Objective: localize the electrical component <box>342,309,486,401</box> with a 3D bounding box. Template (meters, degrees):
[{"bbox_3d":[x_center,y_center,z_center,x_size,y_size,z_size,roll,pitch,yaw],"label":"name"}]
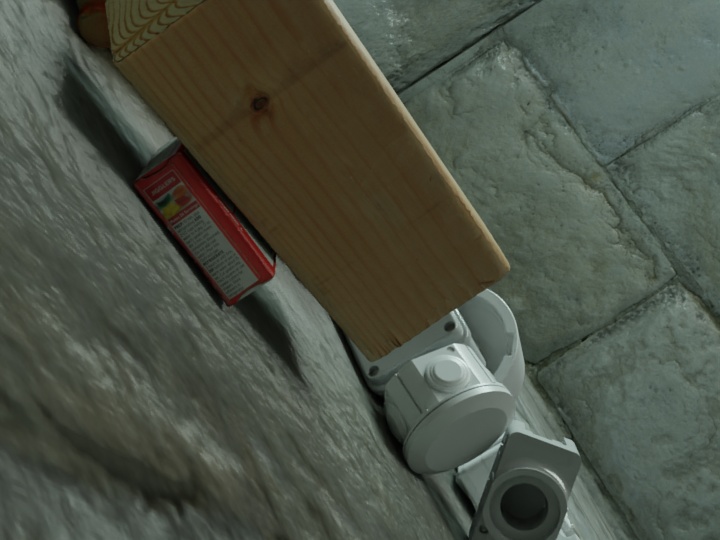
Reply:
[{"bbox_3d":[0.029,0.036,0.762,0.057,0.078,0.113,54,6,-48],"label":"electrical component"}]

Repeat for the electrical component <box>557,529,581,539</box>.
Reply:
[{"bbox_3d":[0.165,0.263,0.763,0.150,0.062,0.089,56,7,-16],"label":"electrical component"}]

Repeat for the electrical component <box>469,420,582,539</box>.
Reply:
[{"bbox_3d":[0.109,0.153,0.714,0.050,0.089,0.056,20,4,6],"label":"electrical component"}]

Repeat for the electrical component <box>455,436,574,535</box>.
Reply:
[{"bbox_3d":[0.111,0.166,0.825,0.096,0.061,0.062,58,6,2],"label":"electrical component"}]

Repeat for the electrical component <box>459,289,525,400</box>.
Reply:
[{"bbox_3d":[0.071,0.070,0.803,0.108,0.108,0.060,63,2,38],"label":"electrical component"}]

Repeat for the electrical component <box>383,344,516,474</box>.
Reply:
[{"bbox_3d":[0.057,0.091,0.701,0.051,0.080,0.080,56,4,36],"label":"electrical component"}]
